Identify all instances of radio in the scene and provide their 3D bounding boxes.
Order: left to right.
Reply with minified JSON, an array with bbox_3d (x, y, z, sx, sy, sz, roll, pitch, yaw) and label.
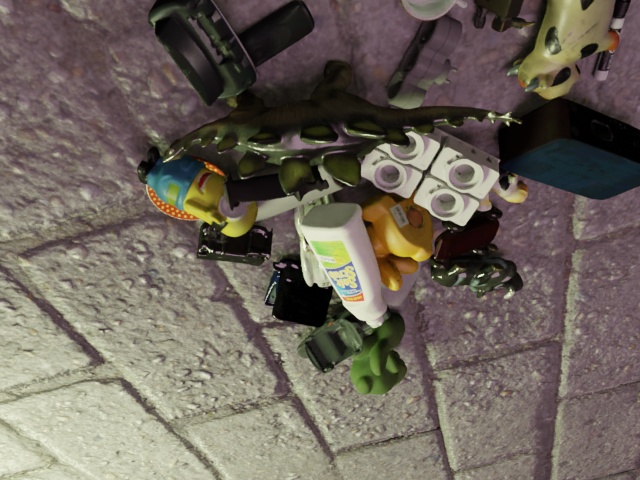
[{"bbox_3d":[0.411,-0.137,0.847,0.229,0.073,0.131,12,160,-21],"label":"radio"}]

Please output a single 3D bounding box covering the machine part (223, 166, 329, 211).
[{"bbox_3d":[-0.063,-0.077,0.737,0.139,0.084,0.039,-11,128,-9],"label":"machine part"}]

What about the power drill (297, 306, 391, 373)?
[{"bbox_3d":[0.031,0.195,1.064,0.232,0.086,0.207,-33,171,11],"label":"power drill"}]

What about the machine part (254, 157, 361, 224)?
[{"bbox_3d":[-0.049,-0.087,0.838,0.243,0.079,0.079,-21,133,22],"label":"machine part"}]

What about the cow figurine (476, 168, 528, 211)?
[{"bbox_3d":[0.270,-0.102,0.900,0.167,0.068,0.098,-5,128,-4],"label":"cow figurine"}]

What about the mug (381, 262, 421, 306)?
[{"bbox_3d":[0.136,0.056,1.023,0.109,0.081,0.107,19,116,-19],"label":"mug"}]

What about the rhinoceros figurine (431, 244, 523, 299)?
[{"bbox_3d":[0.316,0.069,1.060,0.190,0.073,0.112,7,130,-15],"label":"rhinoceros figurine"}]

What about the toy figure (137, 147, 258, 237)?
[{"bbox_3d":[-0.176,-0.071,0.793,0.180,0.082,0.089,24,168,3],"label":"toy figure"}]

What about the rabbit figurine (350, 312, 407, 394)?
[{"bbox_3d":[0.121,0.234,1.154,0.159,0.121,0.170,-10,120,-57],"label":"rabbit figurine"}]

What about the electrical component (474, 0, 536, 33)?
[{"bbox_3d":[0.243,-0.317,0.691,0.045,0.078,0.102,-18,132,-23],"label":"electrical component"}]

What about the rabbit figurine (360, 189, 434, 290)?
[{"bbox_3d":[0.113,-0.001,0.933,0.173,0.122,0.162,-25,100,45],"label":"rabbit figurine"}]

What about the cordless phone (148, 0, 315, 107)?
[{"bbox_3d":[-0.106,-0.272,0.685,0.184,0.089,0.146,-31,130,4],"label":"cordless phone"}]

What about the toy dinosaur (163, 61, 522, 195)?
[{"bbox_3d":[0.012,-0.148,0.721,0.472,0.199,0.104,-11,131,4],"label":"toy dinosaur"}]

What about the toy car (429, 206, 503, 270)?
[{"bbox_3d":[0.252,-0.008,0.939,0.202,0.053,0.089,-15,130,-43],"label":"toy car"}]

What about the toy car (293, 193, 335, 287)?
[{"bbox_3d":[-0.002,-0.003,0.934,0.074,0.056,0.201,-9,118,-1],"label":"toy car"}]

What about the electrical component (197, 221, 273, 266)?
[{"bbox_3d":[-0.146,0.007,0.902,0.115,0.058,0.134,10,169,-14],"label":"electrical component"}]

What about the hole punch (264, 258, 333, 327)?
[{"bbox_3d":[-0.040,0.096,1.031,0.142,0.092,0.115,15,92,-17],"label":"hole punch"}]

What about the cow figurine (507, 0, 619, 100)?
[{"bbox_3d":[0.335,-0.278,0.732,0.127,0.086,0.194,-13,136,-5],"label":"cow figurine"}]
